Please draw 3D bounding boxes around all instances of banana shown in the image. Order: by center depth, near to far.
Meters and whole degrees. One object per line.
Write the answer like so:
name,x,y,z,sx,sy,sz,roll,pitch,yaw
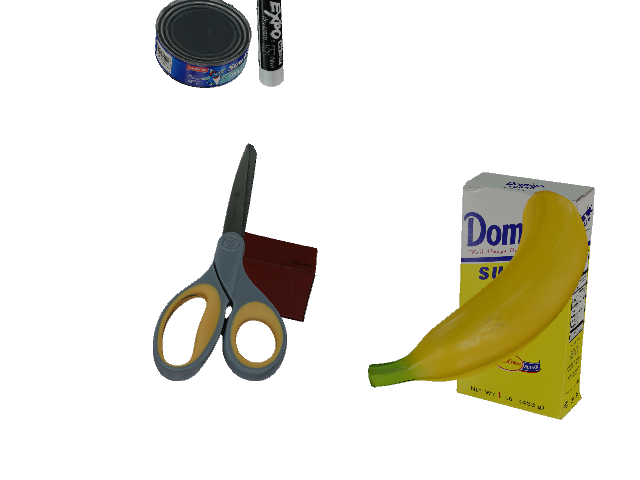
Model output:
banana,0.103,0.020,0.571,0.070,0.037,0.197,13,35,35

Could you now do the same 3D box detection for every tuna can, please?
tuna can,-0.107,-0.179,0.965,0.086,0.086,0.034,0,-35,-12

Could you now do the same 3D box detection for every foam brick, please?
foam brick,-0.046,0.031,0.951,0.078,0.051,0.053,13,26,-4

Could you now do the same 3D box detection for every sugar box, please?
sugar box,0.155,0.041,0.820,0.093,0.176,0.048,10,24,32

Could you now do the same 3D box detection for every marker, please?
marker,-0.037,-0.165,0.772,0.020,0.020,0.121,0,-44,0

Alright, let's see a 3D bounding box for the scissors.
scissors,-0.047,0.018,0.738,0.096,0.201,0.016,21,-35,9
